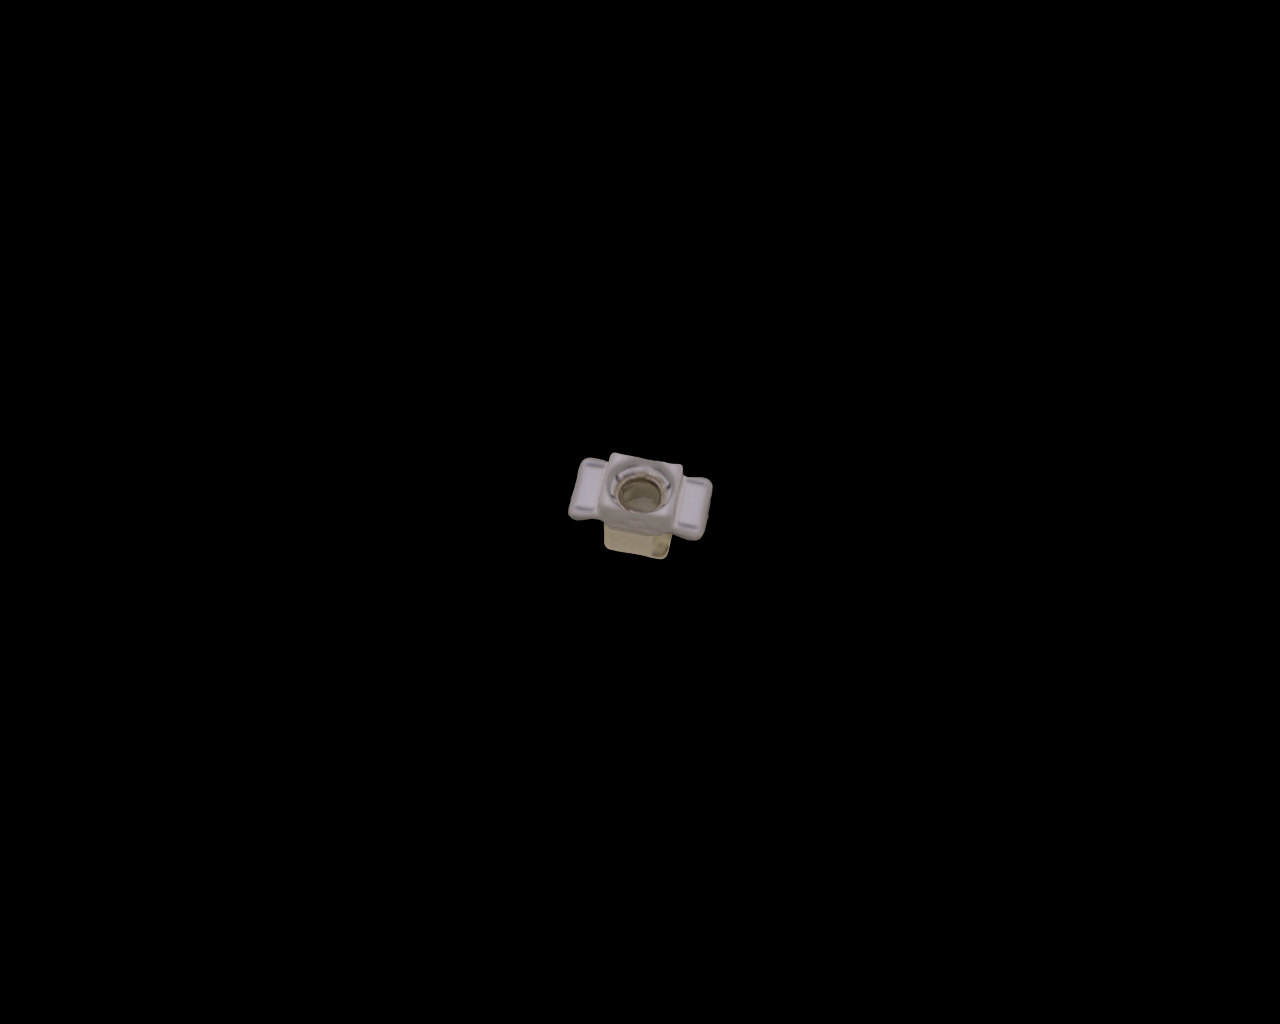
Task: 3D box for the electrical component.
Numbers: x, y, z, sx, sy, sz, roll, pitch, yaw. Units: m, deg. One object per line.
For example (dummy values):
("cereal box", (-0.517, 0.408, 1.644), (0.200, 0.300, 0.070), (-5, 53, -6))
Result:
("electrical component", (0.001, -0.003, 0.650), (0.081, 0.042, 0.063), (11, -29, 7))
